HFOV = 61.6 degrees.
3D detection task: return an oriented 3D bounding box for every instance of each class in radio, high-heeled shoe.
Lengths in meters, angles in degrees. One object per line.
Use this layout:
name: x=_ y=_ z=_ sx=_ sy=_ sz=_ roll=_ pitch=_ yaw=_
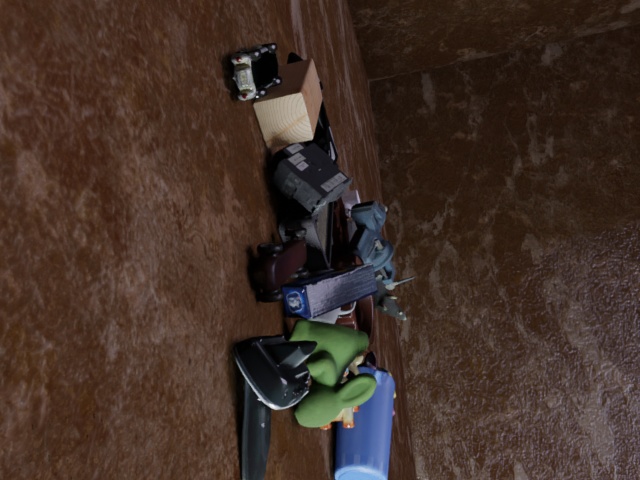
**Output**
radio: x=-0.023 y=-0.058 z=1.068 sx=0.230 sy=0.073 sz=0.130 roll=-88 pitch=164 yaw=-45
high-heeled shoe: x=-0.025 y=-0.270 z=1.152 sx=0.145 sy=0.086 sz=0.248 roll=-82 pitch=149 yaw=-61

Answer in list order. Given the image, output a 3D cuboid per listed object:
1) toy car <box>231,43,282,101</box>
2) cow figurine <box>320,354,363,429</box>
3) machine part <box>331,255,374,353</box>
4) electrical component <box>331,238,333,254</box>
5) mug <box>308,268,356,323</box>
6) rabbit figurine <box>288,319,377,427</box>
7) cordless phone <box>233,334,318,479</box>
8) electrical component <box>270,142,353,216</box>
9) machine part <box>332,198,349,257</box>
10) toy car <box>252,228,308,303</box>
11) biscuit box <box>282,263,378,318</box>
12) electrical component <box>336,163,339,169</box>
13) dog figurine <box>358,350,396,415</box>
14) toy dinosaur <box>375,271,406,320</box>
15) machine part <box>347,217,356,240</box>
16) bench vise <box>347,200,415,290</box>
toy car: x=-0.106 y=-0.282 z=0.893 sx=0.202 sy=0.056 sz=0.073 roll=-70 pitch=155 yaw=-64
cow figurine: x=0.043 y=0.297 z=1.113 sx=0.195 sy=0.086 sz=0.127 roll=-15 pitch=103 yaw=-77
machine part: x=0.062 y=0.152 z=1.247 sx=0.201 sy=0.087 sz=0.201 roll=52 pitch=35 yaw=-55
electrical component: x=-0.003 y=-0.005 z=1.209 sx=0.078 sy=0.045 sz=0.102 roll=-29 pitch=109 yaw=-47
mug: x=0.017 y=0.122 z=1.075 sx=0.081 sy=0.109 sz=0.107 roll=137 pitch=-33 yaw=-58
rabbit figurine: x=0.017 y=0.236 z=0.922 sx=0.121 sy=0.159 sz=0.170 roll=77 pitch=23 yaw=-70
cordless phone: x=-0.063 y=0.221 z=0.714 sx=0.146 sy=0.089 sz=0.184 roll=34 pitch=60 yaw=-75
electrical component: x=-0.023 y=-0.118 z=0.977 sx=0.115 sy=0.134 sz=0.058 roll=-36 pitch=164 yaw=-49
machine part: x=0.037 y=-0.037 z=1.386 sx=0.179 sy=0.056 sz=0.179 roll=-9 pitch=90 yaw=-80
toy car: x=-0.061 y=0.034 z=0.870 sx=0.202 sy=0.053 sz=0.089 roll=-44 pitch=130 yaw=-72
biscuit box: x=0.022 y=0.090 z=0.989 sx=0.202 sy=0.059 sz=0.062 roll=-13 pitch=94 yaw=-48
electrical component: x=0.010 y=-0.166 z=1.303 sx=0.047 sy=0.075 sz=0.119 roll=35 pitch=52 yaw=-75
dog figurine: x=0.125 y=0.356 z=1.398 sx=0.192 sy=0.109 sz=0.219 roll=-79 pitch=155 yaw=-56
toy dinosaur: x=0.134 y=0.056 z=1.585 sx=0.192 sy=0.131 sz=0.405 roll=91 pitch=-14 yaw=-72
machine part: x=0.082 y=0.036 z=1.493 sx=0.079 sy=0.079 sz=0.243 roll=61 pitch=22 yaw=-59
bench vise: x=0.145 y=0.024 z=1.397 sx=0.240 sy=0.129 sz=0.224 roll=58 pitch=30 yaw=-30
